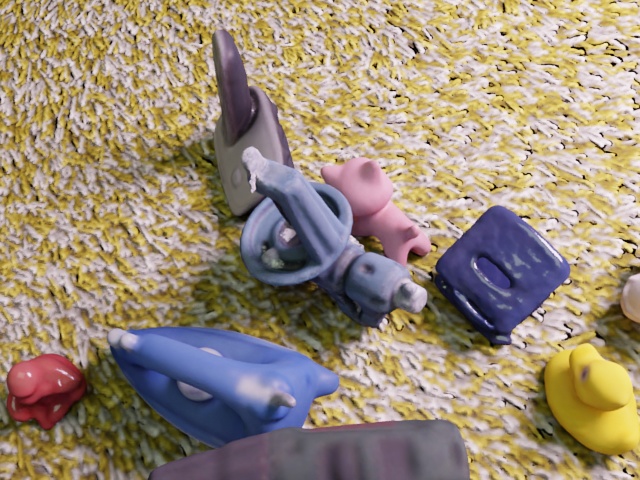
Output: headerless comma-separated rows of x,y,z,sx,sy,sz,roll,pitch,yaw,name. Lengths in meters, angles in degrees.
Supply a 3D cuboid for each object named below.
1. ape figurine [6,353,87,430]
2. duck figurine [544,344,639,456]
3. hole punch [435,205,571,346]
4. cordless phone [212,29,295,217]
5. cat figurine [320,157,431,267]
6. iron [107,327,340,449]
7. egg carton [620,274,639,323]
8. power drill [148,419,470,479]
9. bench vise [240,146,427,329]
-0.287,0.149,0.586,0.077,0.092,0.076,-9,65,3,ape figurine
0.259,0.143,0.528,0.077,0.086,0.104,-23,65,-4,duck figurine
0.181,0.037,0.582,0.101,0.091,0.108,-39,67,-11,hole punch
-0.087,-0.124,0.634,0.094,0.185,0.147,-19,65,-2,cordless phone
0.061,-0.037,0.615,0.067,0.118,0.127,-40,67,-11,cat figurine
-0.119,0.127,0.549,0.257,0.141,0.119,16,69,13,iron
0.379,0.064,0.558,0.150,0.069,0.107,32,73,19,egg carton
0.000,0.196,0.467,0.229,0.209,0.075,-10,65,2,power drill
0.008,-0.009,0.552,0.207,0.220,0.121,11,68,12,bench vise
